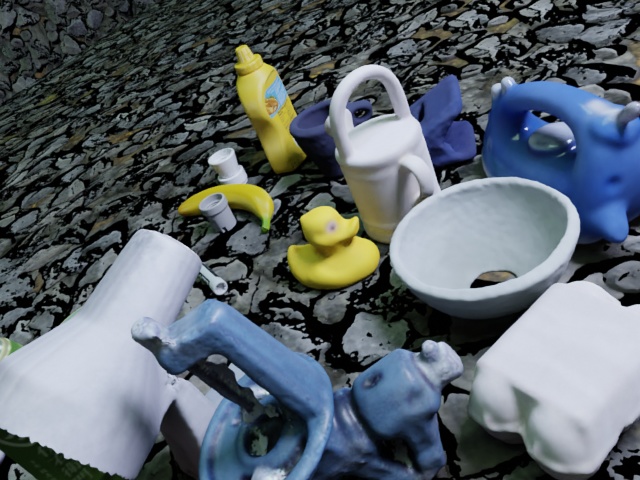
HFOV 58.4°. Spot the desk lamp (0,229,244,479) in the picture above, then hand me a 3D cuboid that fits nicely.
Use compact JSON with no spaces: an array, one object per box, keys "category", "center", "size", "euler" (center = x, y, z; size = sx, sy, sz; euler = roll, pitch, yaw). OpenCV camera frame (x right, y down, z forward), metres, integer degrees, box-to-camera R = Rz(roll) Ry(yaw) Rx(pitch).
[{"category":"desk lamp","center":[-0.126,0.111,0.461],"size":[0.117,0.214,0.203],"euler":[7,46,38]}]

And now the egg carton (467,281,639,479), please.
[{"category":"egg carton","center":[0.183,0.096,0.414],"size":[0.150,0.070,0.107],"euler":[-40,37,-20]}]

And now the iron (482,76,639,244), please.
[{"category":"iron","center":[0.234,-0.104,0.585],"size":[0.119,0.142,0.257],"euler":[-31,35,-8]}]

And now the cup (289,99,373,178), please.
[{"category":"cup","center":[0.027,-0.141,0.806],"size":[0.117,0.095,0.091],"euler":[-19,35,9]}]

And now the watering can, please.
[{"category":"watering can","center":[0.062,-0.100,0.640],"size":[0.172,0.194,0.101],"euler":[12,49,42]}]

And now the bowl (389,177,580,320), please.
[{"category":"bowl","center":[0.153,0.018,0.533],"size":[0.167,0.075,0.167],"euler":[-17,35,13]}]

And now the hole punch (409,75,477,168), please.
[{"category":"hole punch","center":[0.145,-0.150,0.747],"size":[0.101,0.091,0.108],"euler":[-13,36,17]}]

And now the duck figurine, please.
[{"category":"duck figurine","center":[0.006,0.002,0.637],"size":[0.104,0.086,0.077],"euler":[-9,37,22]}]

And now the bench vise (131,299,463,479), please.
[{"category":"bench vise","center":[-0.016,0.101,0.400],"size":[0.207,0.220,0.121],"euler":[-34,35,-12]}]

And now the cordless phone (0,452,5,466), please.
[{"category":"cordless phone","center":[-0.414,0.168,0.593],"size":[0.094,0.185,0.147],"euler":[-31,35,-8]}]
